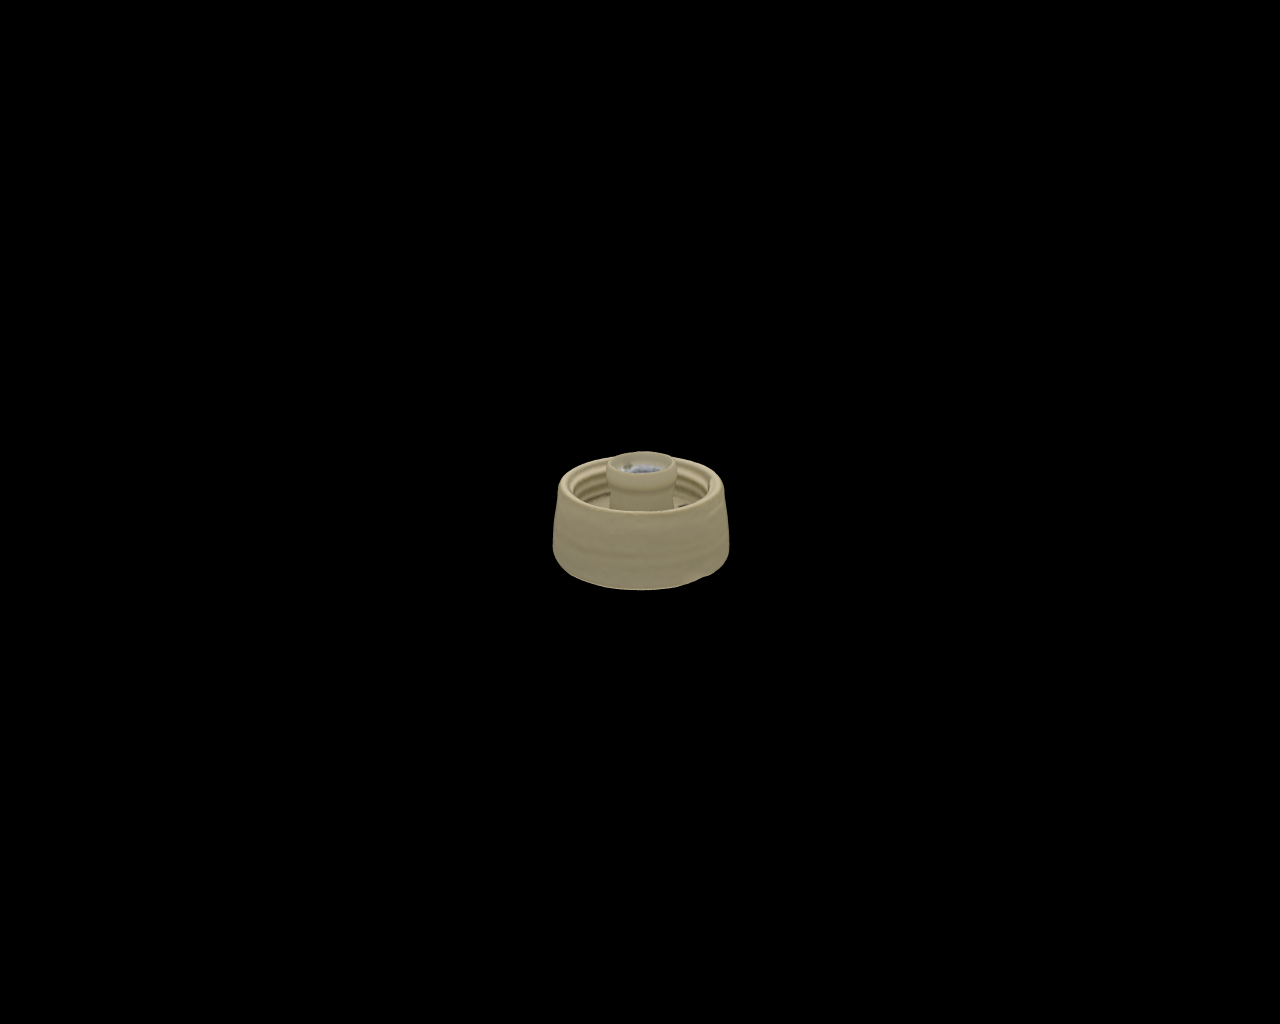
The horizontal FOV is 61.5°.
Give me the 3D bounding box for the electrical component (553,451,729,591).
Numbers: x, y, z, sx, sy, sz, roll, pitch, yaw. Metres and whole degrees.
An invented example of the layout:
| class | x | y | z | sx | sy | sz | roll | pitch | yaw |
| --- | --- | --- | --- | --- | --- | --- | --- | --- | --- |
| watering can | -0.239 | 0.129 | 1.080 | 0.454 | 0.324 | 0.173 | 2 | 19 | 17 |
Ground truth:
| class | x | y | z | sx | sy | sz | roll | pitch | yaw |
| --- | --- | --- | --- | --- | --- | --- | --- | --- | --- |
| electrical component | 0.001 | -0.003 | 0.650 | 0.108 | 0.060 | 0.108 | 0 | 22 | 0 |
